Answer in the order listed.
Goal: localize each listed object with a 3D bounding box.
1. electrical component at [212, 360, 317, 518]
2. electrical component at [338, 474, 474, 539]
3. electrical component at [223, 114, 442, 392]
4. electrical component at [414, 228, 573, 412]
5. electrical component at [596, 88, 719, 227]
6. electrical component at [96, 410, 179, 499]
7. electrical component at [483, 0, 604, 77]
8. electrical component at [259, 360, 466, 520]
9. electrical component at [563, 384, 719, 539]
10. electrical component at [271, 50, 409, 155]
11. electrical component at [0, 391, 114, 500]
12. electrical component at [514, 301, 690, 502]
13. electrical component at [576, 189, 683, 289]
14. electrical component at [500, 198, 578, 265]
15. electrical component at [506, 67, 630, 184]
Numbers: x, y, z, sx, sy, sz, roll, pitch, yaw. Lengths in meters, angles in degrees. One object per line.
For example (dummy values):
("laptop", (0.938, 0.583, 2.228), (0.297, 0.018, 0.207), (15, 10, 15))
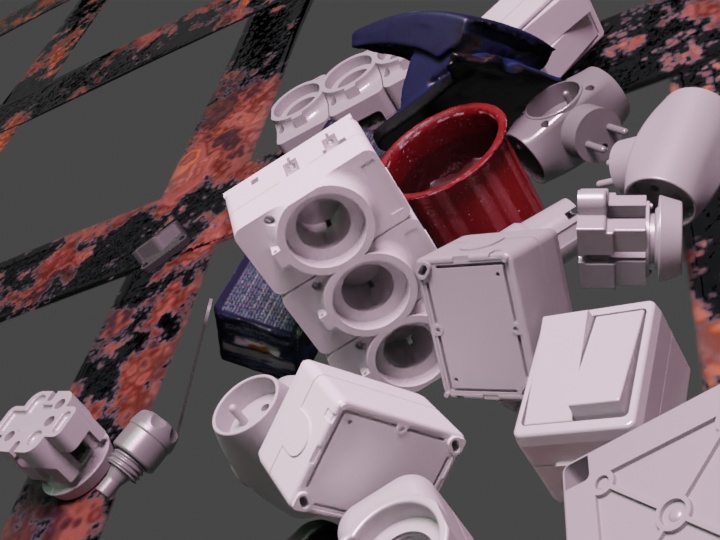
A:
("electrical component", (-0.039, 0.088, 0.620), (0.044, 0.077, 0.079), (-12, 37, 33))
("electrical component", (0.028, 0.144, 0.497), (0.054, 0.059, 0.095), (-33, 31, 3))
("electrical component", (0.000, 0.000, 0.633), (0.089, 0.150, 0.061), (-32, 31, 5))
("electrical component", (0.080, 0.029, 0.588), (0.062, 0.096, 0.061), (-4, 15, 41))
("electrical component", (0.180, -0.065, 0.656), (0.079, 0.043, 0.077), (-10, 42, 50))
("electrical component", (-0.152, 0.125, 0.718), (0.035, 0.035, 0.061), (11, 56, 50))
("electrical component", (0.145, -0.189, 0.841), (0.096, 0.061, 0.061), (-44, 32, -16))
("electrical component", (0.004, 0.093, 0.564), (0.061, 0.096, 0.061), (-64, 31, 9))
("electrical component", (0.139, 0.108, 0.420), (0.109, 0.056, 0.108), (-36, 27, 30))
("electrical component", (0.005, -0.143, 0.909), (0.150, 0.061, 0.089), (-26, 32, 14))
("electrical component", (-0.211, 0.123, 0.753), (0.078, 0.057, 0.058), (-6, 41, 39))
("electrical component", (0.116, 0.066, 0.519), (0.062, 0.061, 0.096), (-11, 38, 33))
("electrical component", (0.152, -0.017, 0.603), (0.055, 0.066, 0.048), (1, 42, 16))
("electrical component", (0.114, -0.017, 0.657), (0.046, 0.040, 0.040), (-31, 31, -5))
("electrical component", (0.149, -0.094, 0.722), (0.077, 0.044, 0.079), (-39, 28, -7))
